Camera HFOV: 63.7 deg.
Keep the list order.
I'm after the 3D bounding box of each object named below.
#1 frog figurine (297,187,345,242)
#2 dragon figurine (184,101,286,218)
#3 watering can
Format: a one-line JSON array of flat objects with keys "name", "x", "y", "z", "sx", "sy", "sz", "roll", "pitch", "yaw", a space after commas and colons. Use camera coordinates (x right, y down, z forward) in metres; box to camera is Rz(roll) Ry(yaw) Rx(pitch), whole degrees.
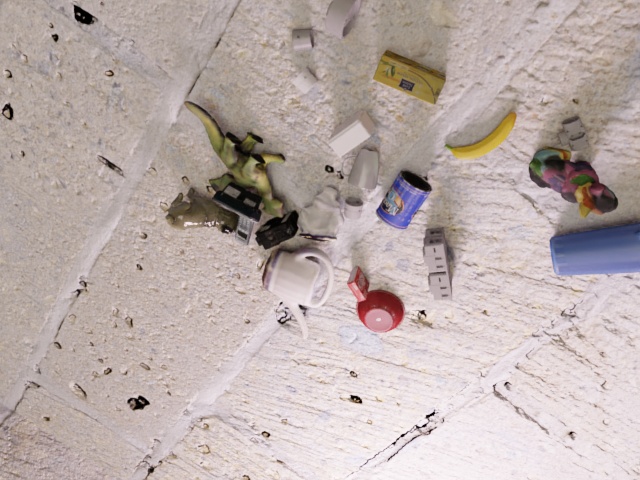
[{"name": "frog figurine", "x": 0.005, "y": -0.077, "z": 1.530, "sx": 0.137, "sy": 0.122, "sz": 0.161, "roll": 6, "pitch": 81, "yaw": 21}, {"name": "dragon figurine", "x": -0.259, "y": -0.211, "z": 1.518, "sx": 0.410, "sy": 0.125, "sz": 0.238, "roll": 36, "pitch": 127, "yaw": -3}, {"name": "watering can", "x": -0.084, "y": 0.160, "z": 1.646, "sx": 0.224, "sy": 0.106, "sz": 0.341, "roll": 21, "pitch": 118, "yaw": 4}]
